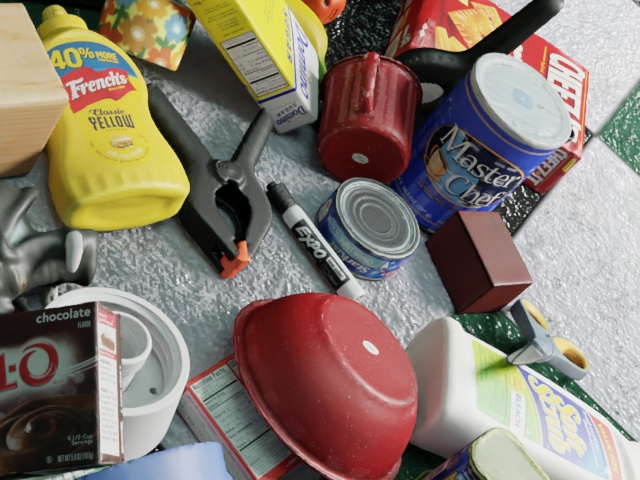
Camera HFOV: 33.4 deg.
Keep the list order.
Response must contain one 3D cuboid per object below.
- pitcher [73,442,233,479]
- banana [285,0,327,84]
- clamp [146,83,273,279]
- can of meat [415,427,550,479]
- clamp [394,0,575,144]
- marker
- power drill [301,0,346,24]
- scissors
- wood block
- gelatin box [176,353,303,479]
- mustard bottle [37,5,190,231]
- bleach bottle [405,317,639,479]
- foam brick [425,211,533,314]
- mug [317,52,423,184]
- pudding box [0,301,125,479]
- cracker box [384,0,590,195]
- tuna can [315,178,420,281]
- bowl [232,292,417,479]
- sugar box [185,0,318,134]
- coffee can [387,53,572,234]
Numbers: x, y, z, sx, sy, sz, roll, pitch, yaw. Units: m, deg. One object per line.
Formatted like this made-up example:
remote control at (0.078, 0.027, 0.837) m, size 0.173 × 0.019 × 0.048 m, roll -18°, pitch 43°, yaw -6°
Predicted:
pitcher at (-0.083, 0.234, 0.524) m, size 0.149 × 0.145 × 0.243 m, roll -20°, pitch 74°, yaw -6°
banana at (-0.067, -0.221, 0.993) m, size 0.197 × 0.037 × 0.069 m, roll 28°, pitch 42°, yaw -14°
clamp at (-0.072, -0.050, 0.846) m, size 0.120 × 0.039 × 0.171 m, roll -4°, pitch 63°, yaw -32°
can of meat at (0.121, 0.193, 0.750) m, size 0.102 × 0.084 × 0.057 m, roll 51°, pitch 43°, yaw 11°
clamp at (0.132, -0.149, 0.981) m, size 0.210 × 0.164 × 0.036 m, roll -3°, pitch 44°, yaw 6°
marker at (-0.006, 0.001, 0.865) m, size 0.020 × 0.020 × 0.121 m, roll -23°, pitch 71°, yaw -45°
power drill at (0.008, -0.310, 1.109) m, size 0.187 × 0.057 × 0.184 m, roll -21°, pitch 73°, yaw -41°
scissors at (0.170, 0.078, 0.881) m, size 0.201 × 0.016 × 0.096 m, roll 20°, pitch 28°, yaw -55°
wood block at (-0.283, -0.089, 0.684) m, size 0.205 × 0.091 × 0.090 m, roll -12°, pitch 65°, yaw -42°
gelatin box at (-0.048, 0.122, 0.726) m, size 0.089 × 0.030 × 0.073 m, roll 51°, pitch 44°, yaw 10°
mustard bottle at (-0.172, -0.100, 0.798) m, size 0.096 × 0.058 × 0.192 m, roll -9°, pitch 61°, yaw -33°
bleach bottle at (0.182, 0.155, 0.844) m, size 0.250 × 0.068 × 0.102 m, roll 26°, pitch 43°, yaw -20°
foam brick at (0.139, 0.020, 0.931) m, size 0.052 × 0.051 × 0.078 m, roll 0°, pitch 56°, yaw -37°
mug at (0.042, -0.109, 0.925) m, size 0.093 × 0.117 × 0.081 m, roll 7°, pitch 52°, yaw 3°
pudding box at (-0.168, 0.088, 0.598) m, size 0.039 × 0.113 × 0.090 m, roll 51°, pitch 32°, yaw -70°
cracker box at (0.174, -0.170, 1.100) m, size 0.213 × 0.072 × 0.164 m, roll 31°, pitch 44°, yaw -12°
tuna can at (0.041, -0.010, 0.897) m, size 0.086 × 0.034 × 0.086 m, roll 20°, pitch 46°, yaw -22°
bowl at (0.017, 0.091, 0.746) m, size 0.162 × 0.055 × 0.162 m, roll 38°, pitch 26°, yaw -22°
sugar box at (-0.056, -0.182, 0.897) m, size 0.176 × 0.048 × 0.093 m, roll 50°, pitch 30°, yaw -43°
coffee can at (0.138, -0.082, 0.949) m, size 0.102 × 0.141 × 0.103 m, roll 20°, pitch 46°, yaw -22°
